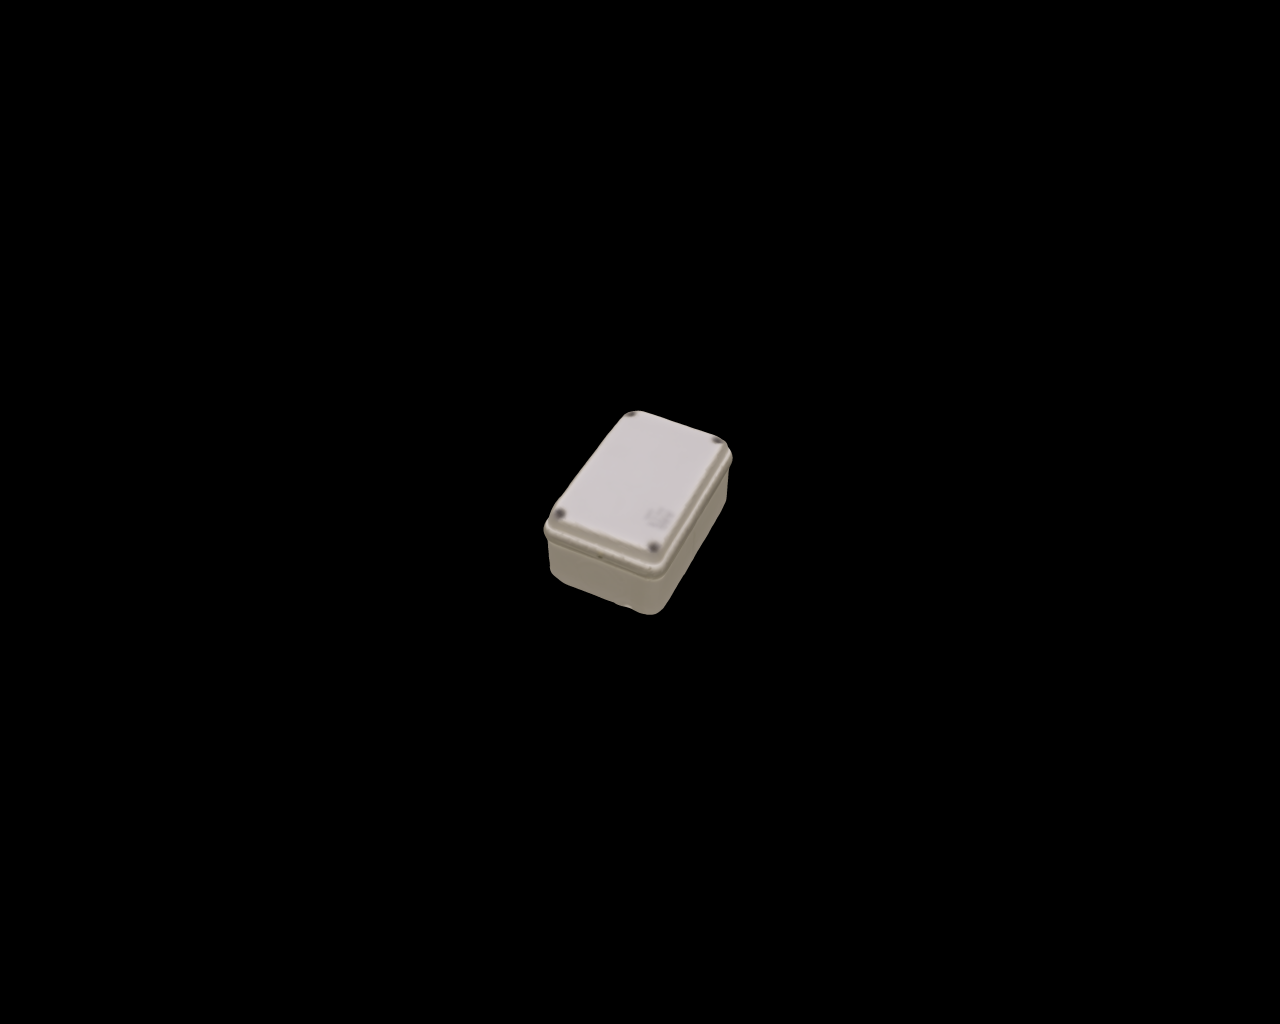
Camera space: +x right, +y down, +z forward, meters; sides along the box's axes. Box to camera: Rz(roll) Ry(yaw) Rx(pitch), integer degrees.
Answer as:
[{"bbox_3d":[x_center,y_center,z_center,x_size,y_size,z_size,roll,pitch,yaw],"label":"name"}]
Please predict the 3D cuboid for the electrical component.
[{"bbox_3d":[0.001,-0.003,0.650,0.078,0.057,0.113,20,50,17],"label":"electrical component"}]
